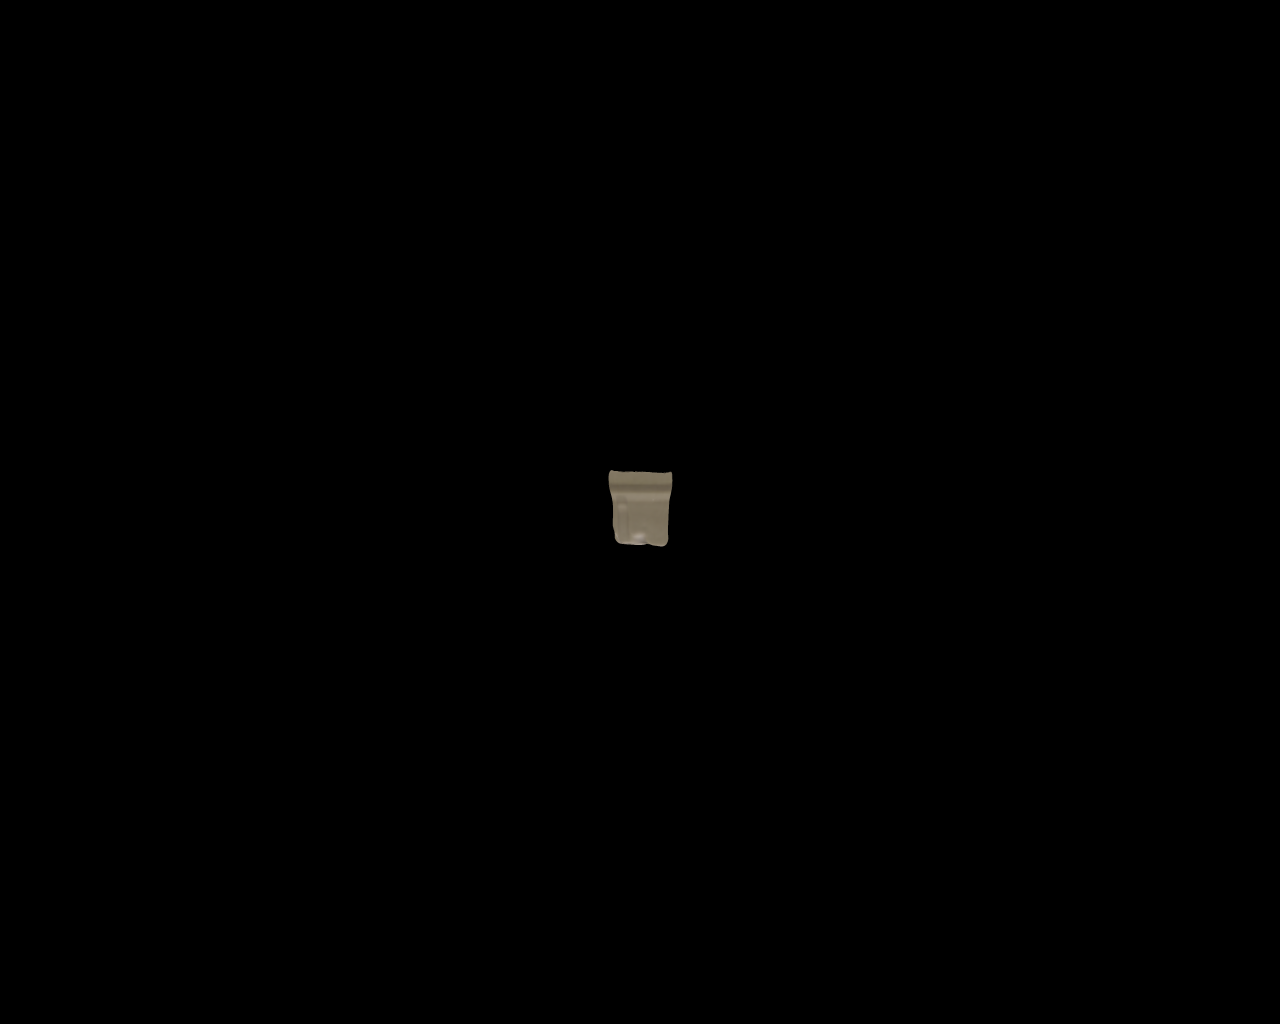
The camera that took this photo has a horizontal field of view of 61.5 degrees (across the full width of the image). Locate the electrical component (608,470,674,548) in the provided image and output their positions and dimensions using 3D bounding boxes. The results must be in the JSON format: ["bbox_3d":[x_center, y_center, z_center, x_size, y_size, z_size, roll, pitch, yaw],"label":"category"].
[{"bbox_3d":[0.001,-0.003,0.650,0.040,0.046,0.040,0,2,0],"label":"electrical component"}]
